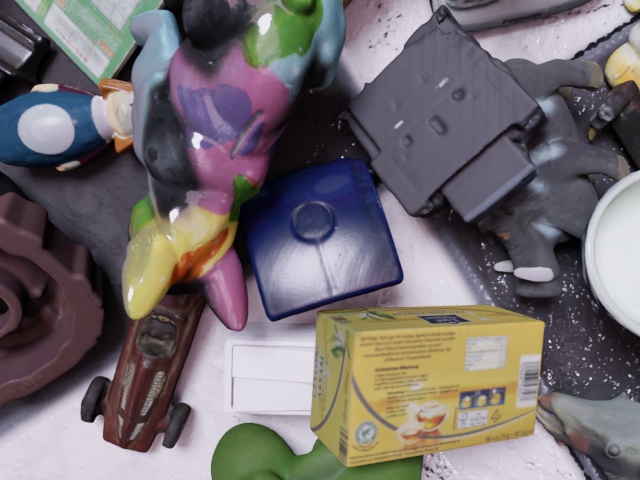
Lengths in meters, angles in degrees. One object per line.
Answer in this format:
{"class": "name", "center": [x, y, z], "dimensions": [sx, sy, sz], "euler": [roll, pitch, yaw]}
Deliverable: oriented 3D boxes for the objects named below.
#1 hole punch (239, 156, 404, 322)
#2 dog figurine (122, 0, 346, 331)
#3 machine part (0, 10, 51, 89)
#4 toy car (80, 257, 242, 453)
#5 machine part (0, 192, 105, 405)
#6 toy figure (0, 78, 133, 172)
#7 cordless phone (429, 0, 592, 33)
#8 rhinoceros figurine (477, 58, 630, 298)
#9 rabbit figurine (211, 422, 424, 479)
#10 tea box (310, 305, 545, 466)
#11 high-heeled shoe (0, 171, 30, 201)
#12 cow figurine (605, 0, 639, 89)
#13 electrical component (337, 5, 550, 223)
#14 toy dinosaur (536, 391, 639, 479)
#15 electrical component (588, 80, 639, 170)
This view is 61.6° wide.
{"class": "hole punch", "center": [-0.001, -0.001, 0.421], "dimensions": [0.142, 0.092, 0.115], "euler": [-18, 92, 4]}
{"class": "dog figurine", "center": [-0.065, -0.054, 0.351], "dimensions": [0.108, 0.192, 0.219], "euler": [14, 70, -40]}
{"class": "machine part", "center": [-0.281, -0.122, 0.429], "dimensions": [0.084, 0.039, 0.139], "euler": [36, 93, -9]}
{"class": "toy car", "center": [-0.134, 0.085, 0.446], "dimensions": [0.089, 0.053, 0.202], "euler": [21, 94, -6]}
{"class": "machine part", "center": [-0.257, 0.046, 0.404], "dimensions": [0.179, 0.056, 0.179], "euler": [-9, 124, -13]}
{"class": "toy figure", "center": [-0.177, -0.093, 0.425], "dimensions": [0.155, 0.058, 0.064], "euler": [-11, 134, -1]}
{"class": "cordless phone", "center": [0.151, -0.215, 0.352], "dimensions": [0.147, 0.184, 0.088], "euler": [-12, 92, 1]}
{"class": "rhinoceros figurine", "center": [0.172, -0.049, 0.425], "dimensions": [0.112, 0.073, 0.190], "euler": [-11, 96, -1]}
{"class": "rabbit figurine", "center": [-0.014, 0.207, 0.423], "dimensions": [0.170, 0.159, 0.121], "euler": [11, 106, 13]}
{"class": "tea box", "center": [0.083, 0.104, 0.414], "dimensions": [0.169, 0.068, 0.098], "euler": [3, 94, -23]}
{"class": "high-heeled shoe", "center": [-0.351, 0.015, 0.441], "dimensions": [0.249, 0.086, 0.145], "euler": [-39, 127, 20]}
{"class": "cow figurine", "center": [0.284, -0.188, 0.400], "dimensions": [0.068, 0.098, 0.167], "euler": [18, 101, -7]}
{"class": "electrical component", "center": [0.093, -0.080, 0.390], "dimensions": [0.115, 0.058, 0.134], "euler": [-45, 69, 24]}
{"class": "toy dinosaur", "center": [0.376, 0.115, 0.384], "dimensions": [0.405, 0.131, 0.192], "euler": [-19, 127, 9]}
{"class": "electrical component", "center": [0.261, -0.076, 0.421], "dimensions": [0.045, 0.078, 0.102], "euler": [-39, 107, -10]}
